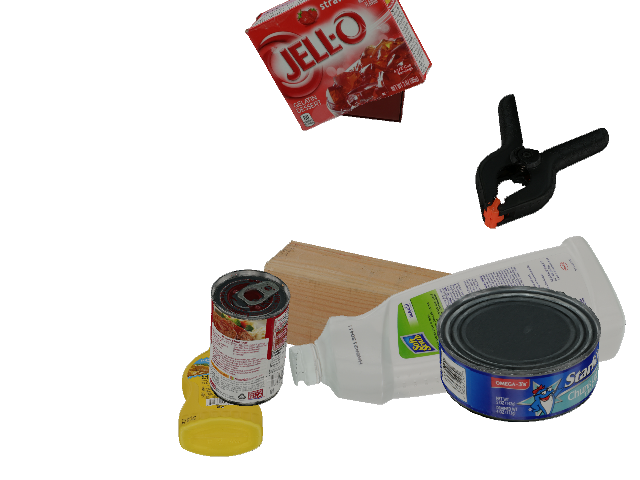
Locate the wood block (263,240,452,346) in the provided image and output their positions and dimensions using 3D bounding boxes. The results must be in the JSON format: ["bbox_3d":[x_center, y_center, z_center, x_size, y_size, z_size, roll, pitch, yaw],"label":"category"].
[{"bbox_3d":[0.046,0.074,1.173,0.206,0.091,0.090,12,22,17],"label":"wood block"}]

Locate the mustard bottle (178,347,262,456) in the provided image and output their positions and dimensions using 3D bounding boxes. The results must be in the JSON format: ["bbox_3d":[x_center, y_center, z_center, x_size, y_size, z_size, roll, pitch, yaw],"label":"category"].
[{"bbox_3d":[-0.119,0.180,1.287,0.096,0.058,0.191,-2,28,-3],"label":"mustard bottle"}]

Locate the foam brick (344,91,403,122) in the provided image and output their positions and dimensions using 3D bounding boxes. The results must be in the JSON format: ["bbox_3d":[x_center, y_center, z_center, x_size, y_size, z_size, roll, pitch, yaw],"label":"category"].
[{"bbox_3d":[0.039,-0.141,0.980,0.078,0.051,0.053,7,17,5],"label":"foam brick"}]

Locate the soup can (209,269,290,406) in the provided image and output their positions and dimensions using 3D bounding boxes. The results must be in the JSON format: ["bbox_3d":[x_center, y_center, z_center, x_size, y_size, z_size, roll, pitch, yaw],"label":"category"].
[{"bbox_3d":[-0.063,0.086,0.935,0.068,0.102,0.068,4,34,-3],"label":"soup can"}]

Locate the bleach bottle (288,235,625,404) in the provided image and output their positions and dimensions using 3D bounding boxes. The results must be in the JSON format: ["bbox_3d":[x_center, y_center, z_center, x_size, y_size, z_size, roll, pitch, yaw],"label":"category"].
[{"bbox_3d":[0.099,0.067,0.825,0.250,0.102,0.068,-10,-42,-8],"label":"bleach bottle"}]

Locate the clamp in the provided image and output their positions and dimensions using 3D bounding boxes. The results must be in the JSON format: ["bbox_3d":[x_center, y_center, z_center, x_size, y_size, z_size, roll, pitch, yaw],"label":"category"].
[{"bbox_3d":[0.202,-0.084,1.087,0.120,0.039,0.171,29,55,30],"label":"clamp"}]

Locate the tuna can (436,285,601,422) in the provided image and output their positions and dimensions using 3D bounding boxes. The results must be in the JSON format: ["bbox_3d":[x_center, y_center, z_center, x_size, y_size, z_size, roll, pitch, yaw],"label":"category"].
[{"bbox_3d":[0.106,0.060,0.573,0.086,0.034,0.086,-5,27,2],"label":"tuna can"}]

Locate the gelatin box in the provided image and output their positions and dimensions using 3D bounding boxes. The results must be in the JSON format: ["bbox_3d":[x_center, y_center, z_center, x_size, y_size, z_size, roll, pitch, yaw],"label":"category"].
[{"bbox_3d":[0.011,-0.115,0.638,0.089,0.073,0.030,-19,25,28],"label":"gelatin box"}]
